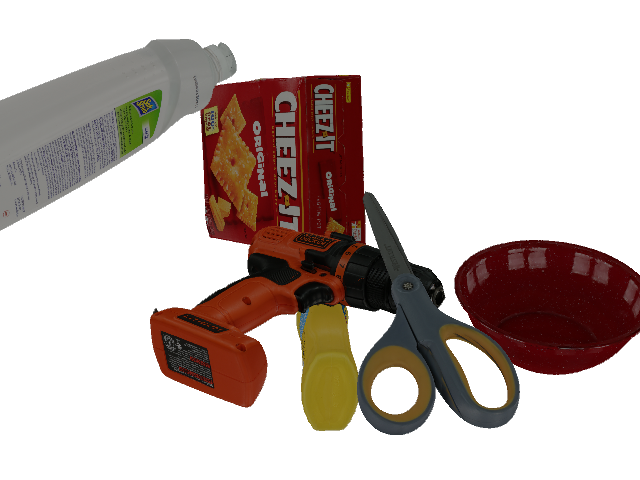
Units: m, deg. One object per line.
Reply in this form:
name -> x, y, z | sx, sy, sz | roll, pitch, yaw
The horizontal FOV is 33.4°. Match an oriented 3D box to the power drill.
power drill -> -0.022, 0.054, 0.823 | 0.185, 0.057, 0.187 | 13, 31, 37

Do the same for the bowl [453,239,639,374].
bowl -> 0.190, 0.062, 0.886 | 0.162, 0.055, 0.162 | 0, 31, 0

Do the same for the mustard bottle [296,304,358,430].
mustard bottle -> 0.005, 0.109, 1.129 | 0.058, 0.096, 0.191 | -2, 26, -3

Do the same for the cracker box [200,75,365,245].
cracker box -> -0.043, -0.076, 1.052 | 0.072, 0.164, 0.214 | -7, 8, -31

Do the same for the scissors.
scissors -> 0.039, 0.042, 0.629 | 0.096, 0.016, 0.202 | -22, 45, -18

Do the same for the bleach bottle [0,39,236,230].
bleach bottle -> -0.178, -0.092, 0.844 | 0.250, 0.068, 0.103 | -29, -26, -24
